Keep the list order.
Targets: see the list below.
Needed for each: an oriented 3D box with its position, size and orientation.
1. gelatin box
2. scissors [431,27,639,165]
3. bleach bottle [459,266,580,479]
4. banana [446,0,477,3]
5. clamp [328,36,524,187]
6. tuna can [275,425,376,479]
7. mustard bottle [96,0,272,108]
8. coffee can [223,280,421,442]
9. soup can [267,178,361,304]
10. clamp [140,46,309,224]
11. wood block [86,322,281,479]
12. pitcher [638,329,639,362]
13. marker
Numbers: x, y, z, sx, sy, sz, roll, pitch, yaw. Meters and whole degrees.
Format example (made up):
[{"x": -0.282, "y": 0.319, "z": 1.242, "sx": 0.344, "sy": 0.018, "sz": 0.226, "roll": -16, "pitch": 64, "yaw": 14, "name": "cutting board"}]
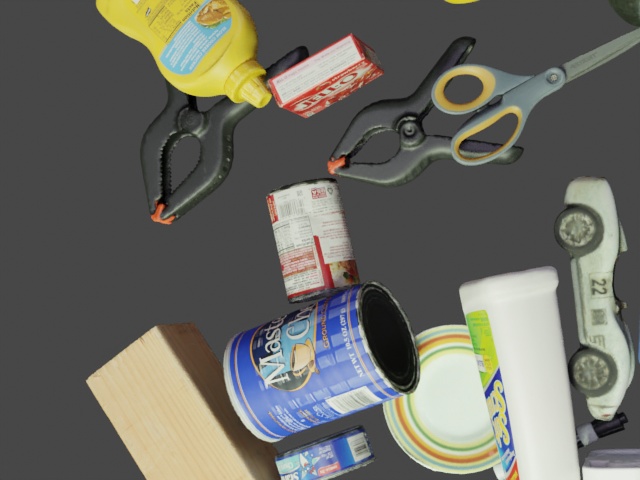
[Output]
[{"x": 0.007, "y": -0.145, "z": 0.958, "sx": 0.089, "sy": 0.073, "sz": 0.030, "roll": -28, "pitch": 80, "yaw": 15, "name": "gelatin box"}, {"x": 0.181, "y": -0.147, "z": 0.914, "sx": 0.202, "sy": 0.016, "sz": 0.096, "roll": -42, "pitch": 81, "yaw": 0, "name": "scissors"}, {"x": 0.172, "y": 0.151, "z": 0.860, "sx": 0.068, "sy": 0.103, "sz": 0.251, "roll": -10, "pitch": 85, "yaw": -9, "name": "bleach bottle"}, {"x": 0.168, "y": -0.274, "z": 0.928, "sx": 0.070, "sy": 0.037, "sz": 0.198, "roll": 46, "pitch": 102, "yaw": 13, "name": "banana"}, {"x": 0.085, "y": -0.107, "z": 0.951, "sx": 0.171, "sy": 0.039, "sz": 0.120, "roll": -14, "pitch": 78, "yaw": 10, "name": "clamp"}, {"x": 0.004, "y": 0.193, "z": 0.944, "sx": 0.086, "sy": 0.086, "sz": 0.034, "roll": -22, "pitch": 81, "yaw": 16, "name": "tuna can"}, {"x": -0.113, "y": -0.189, "z": 0.975, "sx": 0.096, "sy": 0.058, "sz": 0.192, "roll": -47, "pitch": 73, "yaw": 8, "name": "mustard bottle"}, {"x": 0.002, "y": 0.106, "z": 0.927, "sx": 0.140, "sy": 0.102, "sz": 0.103, "roll": -24, "pitch": 82, "yaw": 25, "name": "coffee can"}, {"x": -0.006, "y": 0.001, "z": 0.962, "sx": 0.069, "sy": 0.068, "sz": 0.102, "roll": -14, "pitch": 84, "yaw": 17, "name": "soup can"}, {"x": -0.123, "y": -0.120, "z": 1.019, "sx": 0.165, "sy": 0.036, "sz": 0.210, "roll": 28, "pitch": 93, "yaw": 18, "name": "clamp"}, {"x": -0.111, "y": 0.186, "z": 0.979, "sx": 0.091, "sy": 0.090, "sz": 0.206, "roll": -37, "pitch": 78, "yaw": 13, "name": "wood block"}, {"x": 0.320, "y": -0.011, "z": 0.821, "sx": 0.145, "sy": 0.149, "sz": 0.243, "roll": 6, "pitch": 93, "yaw": 15, "name": "pitcher"}, {"x": 0.206, "y": 0.176, "z": 0.914, "sx": 0.121, "sy": 0.020, "sz": 0.020, "roll": -28, "pitch": 80, "yaw": 15, "name": "marker"}]
